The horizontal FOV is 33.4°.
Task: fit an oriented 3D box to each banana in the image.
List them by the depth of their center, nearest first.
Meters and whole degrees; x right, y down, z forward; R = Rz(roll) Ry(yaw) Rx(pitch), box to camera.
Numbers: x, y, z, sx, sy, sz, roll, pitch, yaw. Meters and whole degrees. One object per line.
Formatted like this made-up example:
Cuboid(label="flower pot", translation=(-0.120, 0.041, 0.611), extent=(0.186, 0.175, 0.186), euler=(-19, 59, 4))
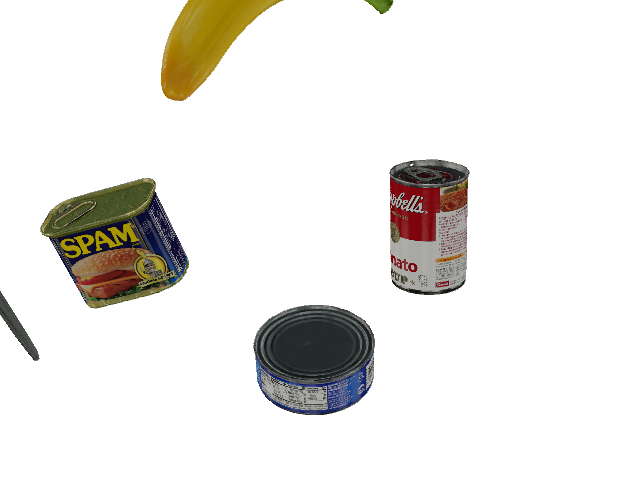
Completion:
Cuboid(label="banana", translation=(-0.032, -0.151, 0.673), extent=(0.197, 0.069, 0.037), euler=(-31, -5, -34))

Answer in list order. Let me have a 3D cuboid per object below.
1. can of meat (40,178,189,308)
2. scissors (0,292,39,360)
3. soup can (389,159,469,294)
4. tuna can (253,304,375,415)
Cuboid(label="can of meat", translation=(-0.173, 0.004, 0.913), extent=(0.102, 0.084, 0.057), euler=(-14, 31, 15))
Cuboid(label="scissors", translation=(-0.335, 0.022, 1.072), extent=(0.016, 0.201, 0.096), euler=(-26, 27, 23))
Cuboid(label="soup can", translation=(0.094, -0.012, 0.928), extent=(0.068, 0.102, 0.068), euler=(-2, 22, 0))
Cuboid(label="tuna can", translation=(-0.004, 0.085, 0.760), extent=(0.086, 0.034, 0.086), euler=(-2, 33, 1))
